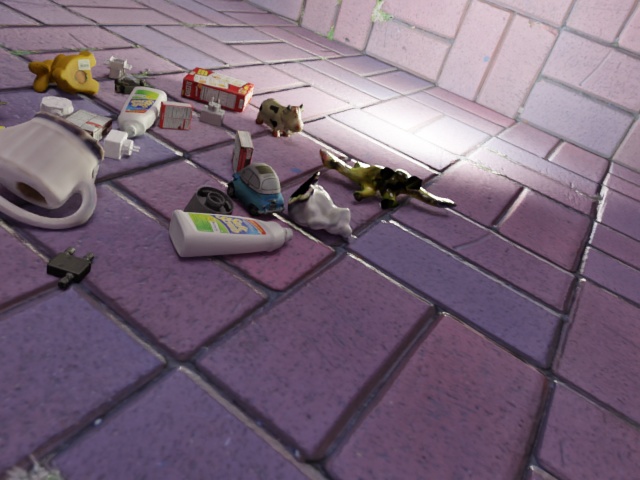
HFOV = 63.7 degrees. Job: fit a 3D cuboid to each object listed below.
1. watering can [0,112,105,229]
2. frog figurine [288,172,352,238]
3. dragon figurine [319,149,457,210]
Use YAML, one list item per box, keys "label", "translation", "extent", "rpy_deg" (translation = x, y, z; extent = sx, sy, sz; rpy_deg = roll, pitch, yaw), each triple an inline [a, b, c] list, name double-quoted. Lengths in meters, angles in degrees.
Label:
- label: "watering can"
  translation: [-0.575, -0.165, 0.984]
  extent: [0.346, 0.102, 0.229]
  rpy_deg: [35, 52, -12]
- label: "frog figurine"
  translation: [0.004, -0.062, 1.237]
  extent: [0.158, 0.122, 0.140]
  rpy_deg: [50, 14, -19]
- label: "dragon figurine"
  translation: [0.183, -0.182, 1.509]
  extent: [0.409, 0.120, 0.247]
  rpy_deg: [15, 22, -24]
